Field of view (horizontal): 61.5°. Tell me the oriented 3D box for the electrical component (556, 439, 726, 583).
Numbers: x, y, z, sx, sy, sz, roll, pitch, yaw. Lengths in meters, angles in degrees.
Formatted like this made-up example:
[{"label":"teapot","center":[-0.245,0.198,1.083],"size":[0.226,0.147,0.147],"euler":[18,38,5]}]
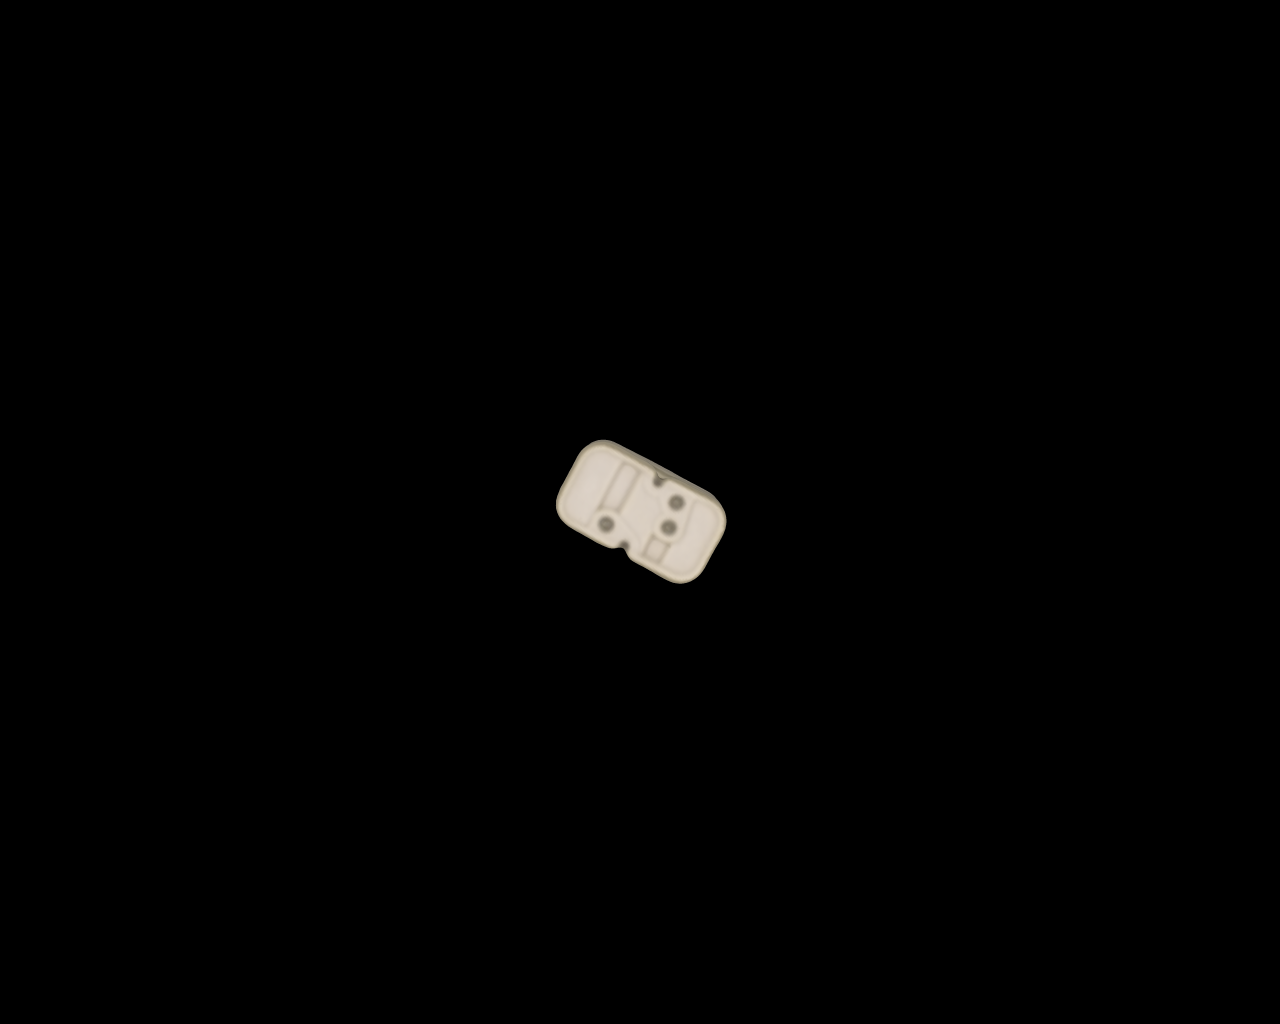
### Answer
[{"label":"electrical component","center":[0.001,-0.003,0.650],"size":[0.095,0.053,0.059],"euler":[28,7,-4]}]
